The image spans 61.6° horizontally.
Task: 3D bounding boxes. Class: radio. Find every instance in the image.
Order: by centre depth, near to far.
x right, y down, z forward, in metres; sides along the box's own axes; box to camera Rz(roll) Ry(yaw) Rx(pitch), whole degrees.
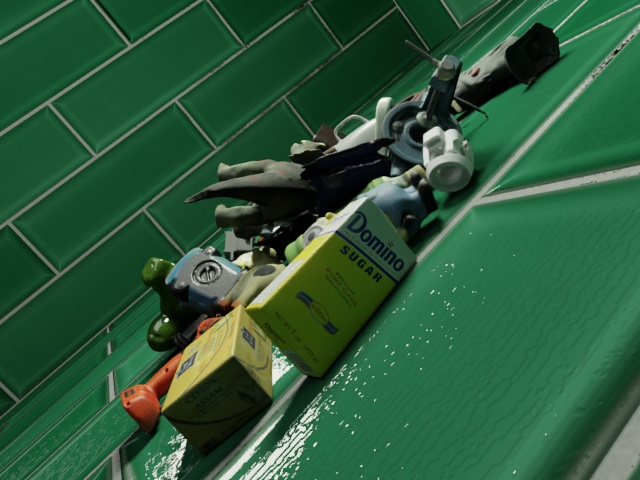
[{"bbox_3d":[-0.020,-0.131,1.180,0.229,0.073,0.131,-62,4,22],"label":"radio"}]

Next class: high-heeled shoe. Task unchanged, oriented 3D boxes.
[{"bbox_3d":[-0.002,-0.003,0.924,0.249,0.086,0.145,-2,4,44],"label":"high-heeled shoe"}]

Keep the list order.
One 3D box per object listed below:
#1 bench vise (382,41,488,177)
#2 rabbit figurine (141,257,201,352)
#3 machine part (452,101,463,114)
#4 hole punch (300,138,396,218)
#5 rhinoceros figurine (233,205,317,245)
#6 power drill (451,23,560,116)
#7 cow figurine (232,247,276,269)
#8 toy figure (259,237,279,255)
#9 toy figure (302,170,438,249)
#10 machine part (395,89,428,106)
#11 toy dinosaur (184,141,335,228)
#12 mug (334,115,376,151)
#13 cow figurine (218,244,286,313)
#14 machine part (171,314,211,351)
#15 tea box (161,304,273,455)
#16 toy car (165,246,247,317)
[{"bbox_3d":[0.169,-0.190,0.805,0.223,0.129,0.240,-52,-14,-22],"label":"bench vise"},{"bbox_3d":[-0.292,0.133,1.058,0.159,0.121,0.170,62,-135,-79],"label":"rabbit figurine"},{"bbox_3d":[0.153,-0.177,1.001,0.243,0.079,0.079,-37,12,19],"label":"machine part"},{"bbox_3d":[0.041,-0.083,0.778,0.142,0.092,0.116,-16,-5,-14],"label":"hole punch"},{"bbox_3d":[-0.080,-0.037,1.082,0.190,0.073,0.112,-7,36,5],"label":"rhinoceros figurine"},{"bbox_3d":[0.317,-0.296,0.976,0.232,0.086,0.207,-40,5,-10],"label":"power drill"},{"bbox_3d":[-0.127,0.051,1.048,0.167,0.068,0.098,-28,10,42],"label":"cow figurine"},{"bbox_3d":[-0.099,0.001,1.159,0.064,0.057,0.154,-31,14,15],"label":"toy figure"},{"bbox_3d":[0.060,-0.011,0.664,0.180,0.089,0.082,-28,1,10],"label":"toy figure"},{"bbox_3d":[0.157,-0.223,1.149,0.201,0.087,0.201,-28,15,38],"label":"machine part"},{"bbox_3d":[-0.059,-0.088,0.900,0.192,0.131,0.405,-12,12,13],"label":"toy dinosaur"},{"bbox_3d":[0.084,-0.176,0.951,0.107,0.109,0.080,-39,-17,6],"label":"mug"},{"bbox_3d":[-0.084,0.068,0.798,0.127,0.085,0.195,-49,11,-15],"label":"cow figurine"},{"bbox_3d":[-0.213,0.150,1.004,0.139,0.039,0.084,-45,17,-31],"label":"machine part"},{"bbox_3d":[-0.109,0.148,0.610,0.098,0.068,0.170,-39,12,0],"label":"tea box"},{"bbox_3d":[-0.179,0.089,0.943,0.109,0.162,0.102,-56,-24,-28],"label":"toy car"}]
